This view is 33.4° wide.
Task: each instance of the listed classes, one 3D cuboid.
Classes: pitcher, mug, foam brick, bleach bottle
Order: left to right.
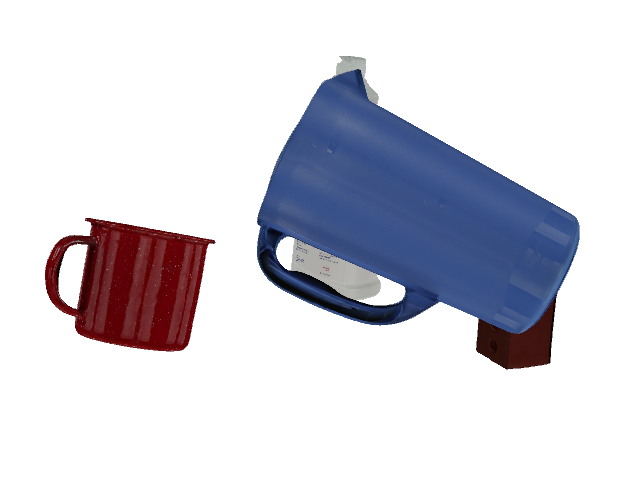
[{"bbox_3d":[-0.136,0.030,0.747,0.117,0.081,0.093,11,-1,-38],"label":"mug"},{"bbox_3d":[0.027,-0.069,1.144,0.103,0.251,0.067,17,18,38],"label":"bleach bottle"},{"bbox_3d":[0.074,-0.013,0.865,0.243,0.149,0.144,27,40,2],"label":"pitcher"},{"bbox_3d":[0.183,0.074,0.998,0.051,0.078,0.053,-7,18,-26],"label":"foam brick"}]
